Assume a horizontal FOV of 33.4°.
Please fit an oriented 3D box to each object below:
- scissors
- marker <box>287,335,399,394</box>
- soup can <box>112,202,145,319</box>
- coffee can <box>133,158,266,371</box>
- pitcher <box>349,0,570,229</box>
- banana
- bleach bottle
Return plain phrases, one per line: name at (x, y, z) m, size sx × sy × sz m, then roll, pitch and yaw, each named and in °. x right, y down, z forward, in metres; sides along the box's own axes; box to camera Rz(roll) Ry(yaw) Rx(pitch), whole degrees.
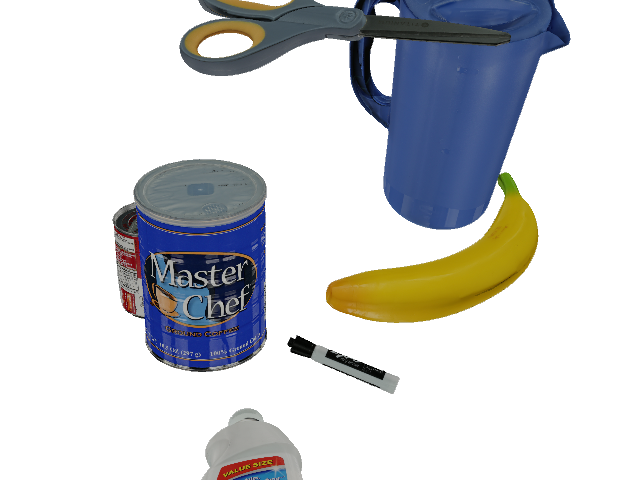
scissors at (0.001, -0.118, 0.634) m, size 0.202 × 0.096 × 0.016 m, roll 23°, pitch -29°, yaw 25°
marker at (0.023, 0.128, 1.105) m, size 0.121 × 0.020 × 0.020 m, roll 22°, pitch 3°, yaw 7°
soup can at (-0.172, 0.020, 1.079) m, size 0.068 × 0.102 × 0.068 m, roll 1°, pitch 31°, yaw -1°
coffee can at (-0.094, 0.019, 0.859) m, size 0.103 × 0.140 × 0.103 m, roll 1°, pitch 30°, yaw -1°
pitcher at (0.114, -0.131, 0.984) m, size 0.144 × 0.243 × 0.149 m, roll -18°, pitch 51°, yaw -22°
banana at (0.091, 0.016, 0.723) m, size 0.070 × 0.037 × 0.197 m, roll 36°, pitch 46°, yaw 29°
bleach bottle at (-0.058, 0.212, 0.788) m, size 0.102 × 0.068 × 0.251 m, roll -4°, pitch 28°, yaw -4°
